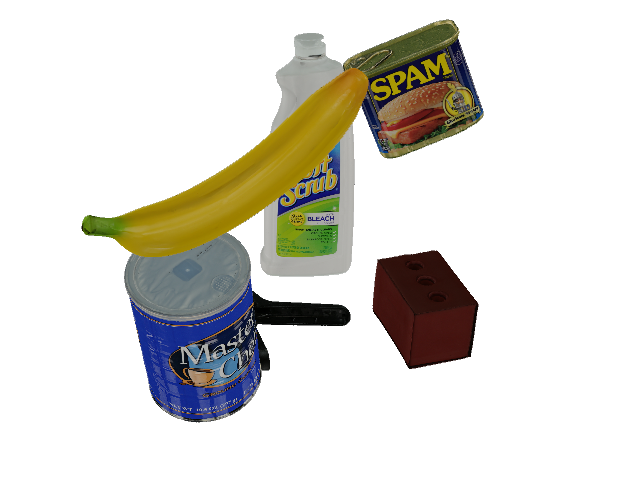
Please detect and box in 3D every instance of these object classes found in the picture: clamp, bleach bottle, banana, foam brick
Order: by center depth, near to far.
[{"bbox_3d":[-0.050,-0.039,0.675,0.198,0.037,0.069,-31,-18,0],"label":"banana"},{"bbox_3d":[0.078,0.051,0.805,0.053,0.051,0.078,-9,34,-17],"label":"foam brick"},{"bbox_3d":[-0.016,-0.087,1.102,0.102,0.251,0.068,-1,26,2],"label":"bleach bottle"},{"bbox_3d":[-0.092,0.092,1.256,0.210,0.036,0.164,13,23,27],"label":"clamp"}]

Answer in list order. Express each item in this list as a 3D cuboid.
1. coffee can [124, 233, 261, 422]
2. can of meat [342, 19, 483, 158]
[{"bbox_3d":[-0.106,0.072,0.910,0.103,0.140,0.103,-1,45,1],"label":"coffee can"},{"bbox_3d":[0.081,-0.128,0.916,0.102,0.084,0.057,-21,26,6],"label":"can of meat"}]
